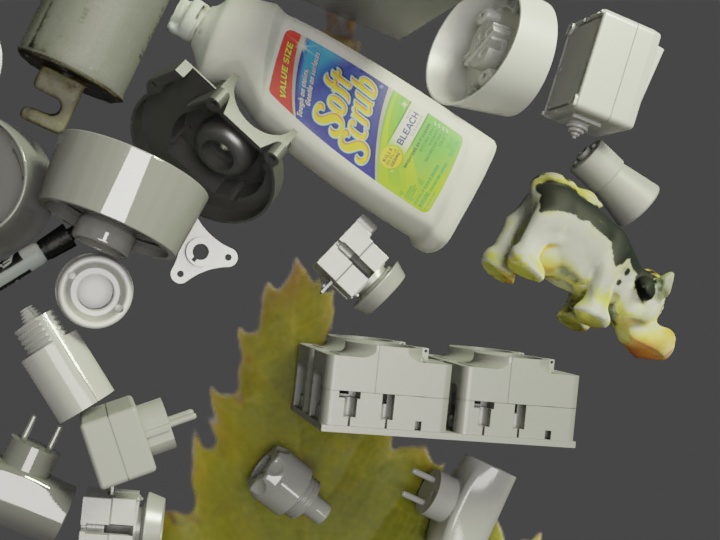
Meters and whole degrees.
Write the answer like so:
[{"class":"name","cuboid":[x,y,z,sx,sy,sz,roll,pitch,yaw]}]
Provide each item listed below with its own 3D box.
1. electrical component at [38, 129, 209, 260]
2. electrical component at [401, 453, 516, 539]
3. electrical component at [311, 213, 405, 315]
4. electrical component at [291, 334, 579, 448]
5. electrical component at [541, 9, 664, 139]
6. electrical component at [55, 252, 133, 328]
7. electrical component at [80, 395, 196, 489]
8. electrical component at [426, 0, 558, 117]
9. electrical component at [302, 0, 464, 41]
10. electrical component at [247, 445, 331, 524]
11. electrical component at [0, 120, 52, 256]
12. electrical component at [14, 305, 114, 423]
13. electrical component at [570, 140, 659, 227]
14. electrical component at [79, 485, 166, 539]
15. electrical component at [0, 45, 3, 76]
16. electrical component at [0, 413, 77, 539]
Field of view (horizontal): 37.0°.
[{"class":"electrical component","cuboid":[-0.164,-0.043,0.726,0.108,0.108,0.060,24,77,-14]},{"class":"electrical component","cuboid":[0.070,0.178,0.828,0.079,0.044,0.077,27,84,-14]},{"class":"electrical component","cuboid":[0.000,0.000,0.807,0.055,0.048,0.066,44,80,-3]},{"class":"electrical component","cuboid":[0.053,0.086,0.790,0.186,0.105,0.060,6,89,-15]},{"class":"electrical component","cuboid":[0.190,-0.145,0.847,0.061,0.062,0.096,19,86,-14]},{"class":"electrical component","cuboid":[-0.186,0.015,0.756,0.055,0.047,0.055,0,91,-15]},{"class":"electrical component","cuboid":[-0.153,0.114,0.757,0.077,0.066,0.047,-18,95,-14]},{"class":"electrical component","cuboid":[0.100,-0.164,0.807,0.064,0.099,0.099,14,87,-21]},{"class":"electrical component","cuboid":[0.019,-0.219,0.755,0.089,0.150,0.061,20,87,-14]},{"class":"electrical component","cuboid":[-0.050,0.163,0.797,0.062,0.043,0.043,41,81,-13]},{"class":"electrical component","cuboid":[-0.266,-0.060,0.738,0.099,0.064,0.099,0,85,-2]},{"class":"electrical component","cuboid":[-0.212,0.061,0.749,0.043,0.043,0.081,-32,93,-12]},{"class":"electrical component","cuboid":[0.201,-0.072,0.862,0.065,0.044,0.044,42,81,-7]},{"class":"electrical component","cuboid":[-0.169,0.181,0.765,0.055,0.048,0.066,6,89,-7]},{"class":"electrical component","cuboid":[-0.285,-0.147,0.726,0.080,0.051,0.080,0,91,-15]},{"class":"electrical component","cuboid":[-0.234,0.140,0.747,0.077,0.043,0.079,26,83,-14]}]
